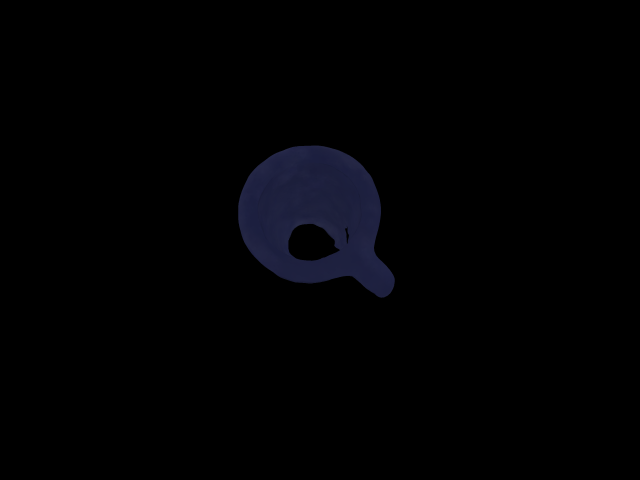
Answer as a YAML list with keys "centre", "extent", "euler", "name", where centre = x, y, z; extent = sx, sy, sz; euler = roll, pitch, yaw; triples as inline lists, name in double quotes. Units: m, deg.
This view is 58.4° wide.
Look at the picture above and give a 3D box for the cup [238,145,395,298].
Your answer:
- centre: [0.004, 0.001, 0.400]
  extent: [0.117, 0.095, 0.092]
  euler: [43, 78, 11]
  name: "cup"
